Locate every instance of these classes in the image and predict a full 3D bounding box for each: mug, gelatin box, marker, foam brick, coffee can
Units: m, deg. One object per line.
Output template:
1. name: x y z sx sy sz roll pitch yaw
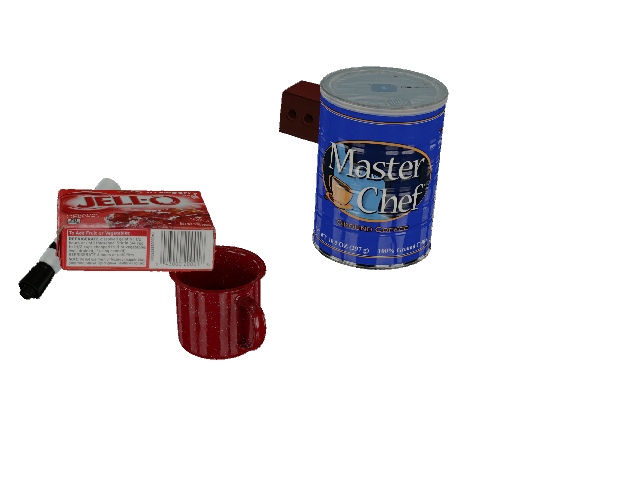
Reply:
1. mug: -0.091 0.066 1.029 0.093 0.081 0.117 -22 35 -37
2. gelatin box: -0.111 -0.008 0.631 0.089 0.030 0.073 1 19 -14
3. marker: -0.191 -0.001 0.816 0.020 0.020 0.121 0 44 35
4. foam brick: -0.004 -0.151 1.267 0.078 0.053 0.051 18 32 21
5. coffee can: 0.047 -0.061 0.881 0.103 0.140 0.103 2 27 -1
